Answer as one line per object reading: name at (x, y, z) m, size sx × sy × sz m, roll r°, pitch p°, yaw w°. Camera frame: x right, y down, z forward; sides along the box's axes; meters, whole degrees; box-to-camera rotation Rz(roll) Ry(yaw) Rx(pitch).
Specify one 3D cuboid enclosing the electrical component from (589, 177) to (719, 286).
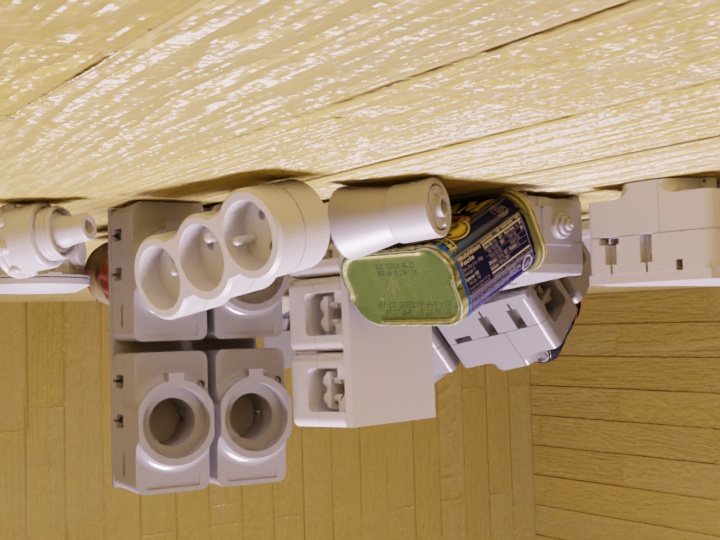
electrical component at (0.231, -0.022, 0.702) m, size 0.150 × 0.061 × 0.089 m, roll 1°, pitch 176°, yaw -40°

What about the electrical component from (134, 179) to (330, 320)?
electrical component at (-0.066, -0.014, 0.638) m, size 0.138 × 0.052 × 0.074 m, roll -22°, pitch 176°, yaw 43°

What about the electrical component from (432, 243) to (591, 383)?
electrical component at (0.088, 0.031, 0.863) m, size 0.186 × 0.060 × 0.105 m, roll -18°, pitch -155°, yaw 40°

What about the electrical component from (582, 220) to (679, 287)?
electrical component at (0.251, -0.016, 0.886) m, size 0.109 × 0.056 × 0.109 m, roll 0°, pitch 177°, yaw -25°

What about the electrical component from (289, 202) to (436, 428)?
electrical component at (-0.002, 0.031, 0.748) m, size 0.062 × 0.150 × 0.089 m, roll -6°, pitch 175°, yaw 41°

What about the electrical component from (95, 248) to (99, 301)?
electrical component at (-0.184, -0.001, 0.952) m, size 0.089 × 0.055 × 0.050 m, roll 1°, pitch 177°, yaw -36°

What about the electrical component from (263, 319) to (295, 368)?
electrical component at (-0.047, 0.063, 1.027) m, size 0.095 × 0.059 × 0.054 m, roll -4°, pitch 176°, yaw 40°

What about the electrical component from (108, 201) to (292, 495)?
electrical component at (-0.108, 0.050, 0.722) m, size 0.105 × 0.186 × 0.060 m, roll 0°, pitch 176°, yaw -29°

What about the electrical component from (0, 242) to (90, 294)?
electrical component at (-0.251, -0.008, 0.833) m, size 0.080 × 0.051 × 0.080 m, roll -1°, pitch 177°, yaw 0°

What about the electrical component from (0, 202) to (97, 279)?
electrical component at (-0.197, -0.022, 0.676) m, size 0.062 × 0.048 × 0.048 m, roll -10°, pitch 175°, yaw 18°

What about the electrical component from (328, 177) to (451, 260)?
electrical component at (0.020, -0.032, 0.626) m, size 0.065 × 0.044 × 0.044 m, roll -9°, pitch 174°, yaw 29°

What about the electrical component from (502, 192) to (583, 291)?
electrical component at (0.108, -0.018, 0.735) m, size 0.062 × 0.061 × 0.096 m, roll 1°, pitch 176°, yaw -41°
